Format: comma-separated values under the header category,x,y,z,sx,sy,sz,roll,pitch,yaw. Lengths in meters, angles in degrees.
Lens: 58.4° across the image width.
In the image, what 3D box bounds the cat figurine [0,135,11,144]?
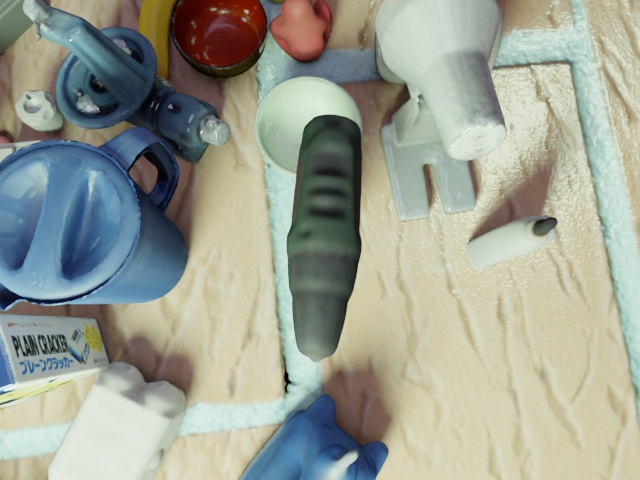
category,x,y,z,sx,sy,sz,roll,pitch,yaw
cat figurine,-0.413,-0.119,0.636,0.067,0.118,0.128,40,83,5

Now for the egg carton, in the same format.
category,x,y,z,sx,sy,sz,roll,pitch,yaw
egg carton,-0.215,0.213,0.615,0.107,0.069,0.150,25,82,3

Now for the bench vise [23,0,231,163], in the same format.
category,x,y,z,sx,sy,sz,roll,pitch,yaw
bench vise,-0.193,-0.172,0.597,0.207,0.219,0.121,8,81,0

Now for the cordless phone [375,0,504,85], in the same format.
category,x,y,z,sx,sy,sz,roll,pitch,yaw
cordless phone,0.138,-0.247,0.632,0.147,0.185,0.094,-2,81,-1

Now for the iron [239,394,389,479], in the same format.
category,x,y,z,sx,sy,sz,roll,pitch,yaw
iron,-0.042,0.288,0.571,0.118,0.141,0.258,39,83,5

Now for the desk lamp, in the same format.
category,x,y,z,sx,sy,sz,roll,pitch,yaw
desk lamp,0.128,-0.142,0.601,0.118,0.213,0.203,-11,82,-2

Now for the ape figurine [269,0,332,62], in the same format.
category,x,y,z,sx,sy,sz,roll,pitch,yaw
ape figurine,-0.022,-0.260,0.678,0.078,0.092,0.076,-6,82,-2

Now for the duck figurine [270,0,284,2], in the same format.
category,x,y,z,sx,sy,sz,roll,pitch,yaw
duck figurine,-0.060,-0.357,0.694,0.077,0.086,0.104,-18,82,-3

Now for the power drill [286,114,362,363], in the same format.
category,x,y,z,sx,sy,sz,roll,pitch,yaw
power drill,0.005,0.002,0.580,0.075,0.208,0.230,3,81,0

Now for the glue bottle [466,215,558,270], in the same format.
category,x,y,z,sx,sy,sz,roll,pitch,yaw
glue bottle,0.211,-0.003,0.603,0.078,0.173,0.037,-20,82,-4
